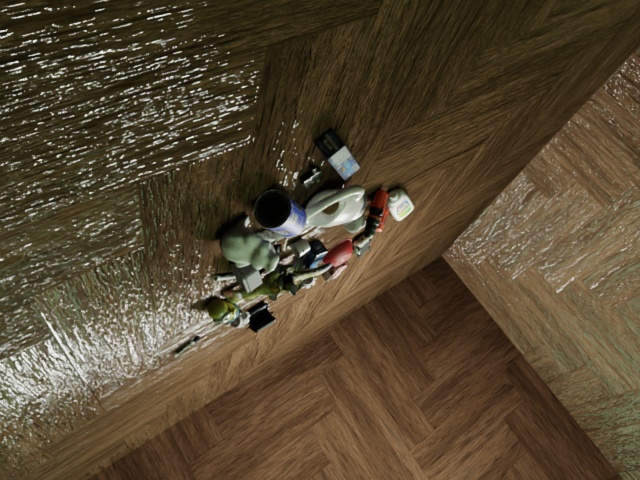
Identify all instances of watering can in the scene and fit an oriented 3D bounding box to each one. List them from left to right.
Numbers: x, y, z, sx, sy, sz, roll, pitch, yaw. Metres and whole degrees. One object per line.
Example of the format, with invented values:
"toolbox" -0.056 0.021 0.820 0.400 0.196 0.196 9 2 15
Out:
"watering can" 0.005 -0.079 1.577 0.343 0.105 0.225 -30 168 30

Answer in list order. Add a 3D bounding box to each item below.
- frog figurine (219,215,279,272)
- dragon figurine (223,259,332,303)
"frog figurine" -0.188 0.030 1.358 0.124 0.161 0.134 -18 155 -43
"dragon figurine" -0.164 0.157 1.870 0.412 0.123 0.240 -10 173 -45
